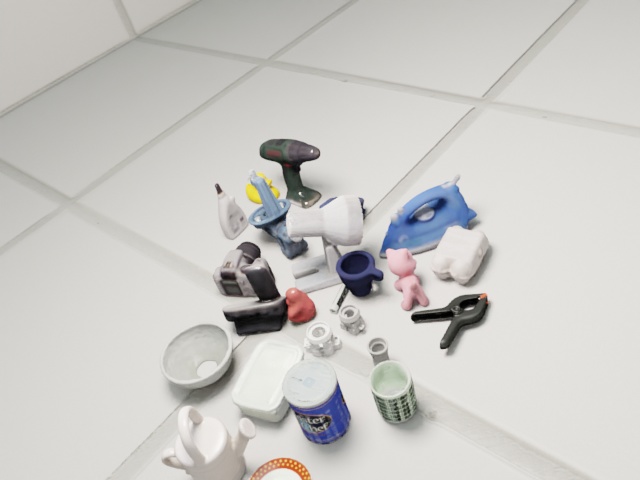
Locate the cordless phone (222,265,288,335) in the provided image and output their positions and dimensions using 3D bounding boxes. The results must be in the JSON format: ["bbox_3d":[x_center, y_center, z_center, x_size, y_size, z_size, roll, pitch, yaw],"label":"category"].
[{"bbox_3d":[-0.159,0.123,1.301,0.147,0.185,0.094,-12,42,6],"label":"cordless phone"}]

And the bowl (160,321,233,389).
[{"bbox_3d":[-0.261,0.265,1.264,0.167,0.075,0.167,-9,42,9],"label":"bowl"}]

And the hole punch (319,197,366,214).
[{"bbox_3d":[0.059,-0.086,1.529,0.108,0.091,0.101,2,45,20],"label":"hole punch"}]

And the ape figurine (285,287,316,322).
[{"bbox_3d":[-0.053,0.143,1.316,0.076,0.092,0.078,11,49,28],"label":"ape figurine"}]

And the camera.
[{"bbox_3d":[-0.184,0.063,1.439,0.143,0.101,0.137,0,44,18],"label":"camera"}]

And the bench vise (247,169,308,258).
[{"bbox_3d":[-0.108,-0.076,1.475,0.206,0.220,0.122,19,53,34],"label":"bench vise"}]

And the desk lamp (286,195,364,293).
[{"bbox_3d":[0.012,0.005,1.353,0.203,0.214,0.117,-17,41,-1],"label":"desk lamp"}]

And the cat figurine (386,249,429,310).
[{"bbox_3d":[0.194,0.075,1.290,0.067,0.118,0.127,-18,41,-1],"label":"cat figurine"}]

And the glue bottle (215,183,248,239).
[{"bbox_3d":[-0.253,-0.087,1.570,0.037,0.173,0.078,20,53,34],"label":"glue bottle"}]

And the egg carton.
[{"bbox_3d":[0.325,0.032,1.330,0.107,0.069,0.150,12,49,29],"label":"egg carton"}]

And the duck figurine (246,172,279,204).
[{"bbox_3d":[-0.178,-0.161,1.693,0.104,0.086,0.077,8,47,26],"label":"duck figurine"}]

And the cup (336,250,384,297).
[{"bbox_3d":[0.100,0.089,1.323,0.117,0.095,0.092,16,51,32],"label":"cup"}]

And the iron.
[{"bbox_3d":[0.249,-0.059,1.399,0.258,0.142,0.118,-26,42,-10],"label":"iron"}]

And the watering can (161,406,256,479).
[{"bbox_3d":[-0.204,0.370,1.041,0.173,0.194,0.100,-31,43,-15],"label":"watering can"}]

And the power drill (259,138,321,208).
[{"bbox_3d":[-0.067,-0.195,1.600,0.228,0.209,0.076,23,55,36],"label":"power drill"}]
